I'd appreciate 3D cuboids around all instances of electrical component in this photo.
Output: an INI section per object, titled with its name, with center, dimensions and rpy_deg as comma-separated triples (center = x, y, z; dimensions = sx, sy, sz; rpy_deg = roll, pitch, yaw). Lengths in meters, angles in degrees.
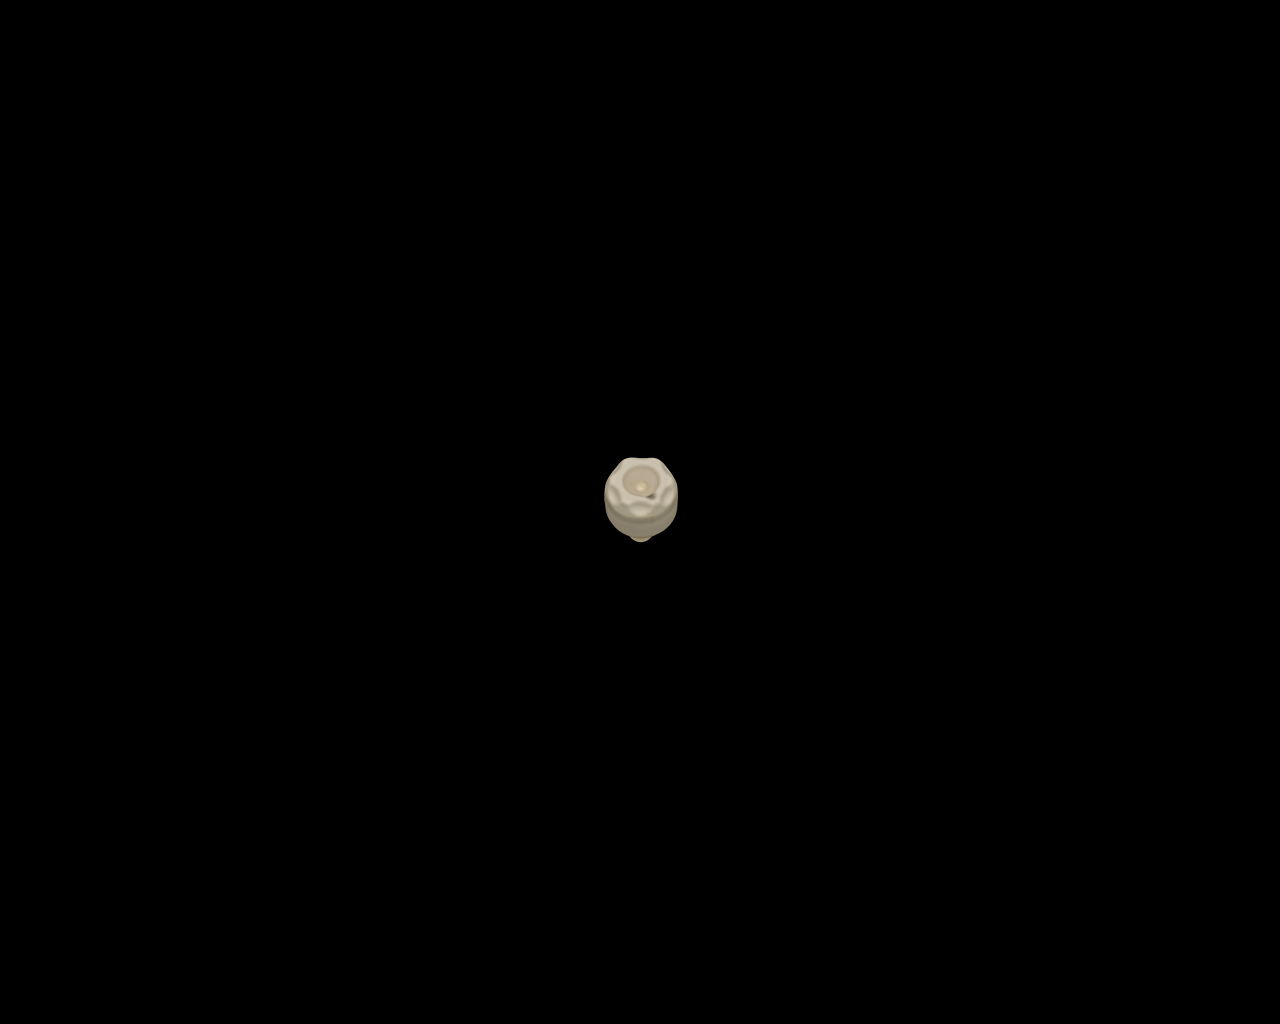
[electrical component]
center = 0.001, -0.003, 0.650
dimensions = 0.043, 0.043, 0.062
rpy_deg = 0, -33, 0
